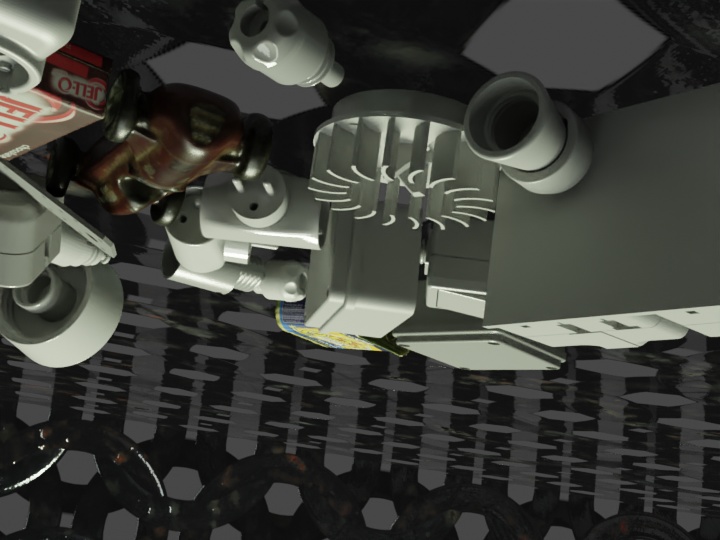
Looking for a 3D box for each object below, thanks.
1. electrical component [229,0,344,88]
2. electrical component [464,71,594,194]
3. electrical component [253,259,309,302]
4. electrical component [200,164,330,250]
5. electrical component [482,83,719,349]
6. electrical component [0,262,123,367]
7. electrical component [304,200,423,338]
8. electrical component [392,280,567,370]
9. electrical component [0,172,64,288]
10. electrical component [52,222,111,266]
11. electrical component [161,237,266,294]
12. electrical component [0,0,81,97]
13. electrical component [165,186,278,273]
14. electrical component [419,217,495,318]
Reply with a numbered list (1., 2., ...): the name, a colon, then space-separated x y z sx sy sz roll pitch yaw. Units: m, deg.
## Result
1. electrical component: -0.028 -0.098 0.476 0.035 0.035 0.061 -2 165 33
2. electrical component: 0.083 -0.065 0.520 0.045 0.045 0.055 -3 162 37
3. electrical component: -0.075 0.008 0.901 0.061 0.035 0.035 4 165 25
4. electrical component: -0.062 -0.044 0.679 0.077 0.044 0.079 6 165 6
5. electrical component: 0.154 -0.023 0.521 0.060 0.105 0.186 20 162 -37
6. electrical component: -0.269 0.024 0.936 0.108 0.108 0.060 3 158 18
7. electrical component: 0.000 0.000 0.746 0.057 0.078 0.113 8 166 -10
8. electrical component: 0.103 0.046 0.904 0.109 0.056 0.109 -5 161 40
9. electrical component: -0.240 -0.032 0.738 0.054 0.059 0.095 9 -162 -2
10. electrical component: -0.233 -0.022 0.862 0.040 0.040 0.078 -2 162 35
11. electrical component: -0.112 -0.004 0.859 0.081 0.043 0.043 17 163 -32
12. electrical component: -0.154 -0.111 0.443 0.054 0.059 0.095 19 162 -36
13. electrical component: -0.098 -0.025 0.770 0.079 0.043 0.077 9 165 -2
14. electrical component: 0.081 0.001 0.737 0.096 0.061 0.061 7 165 5
